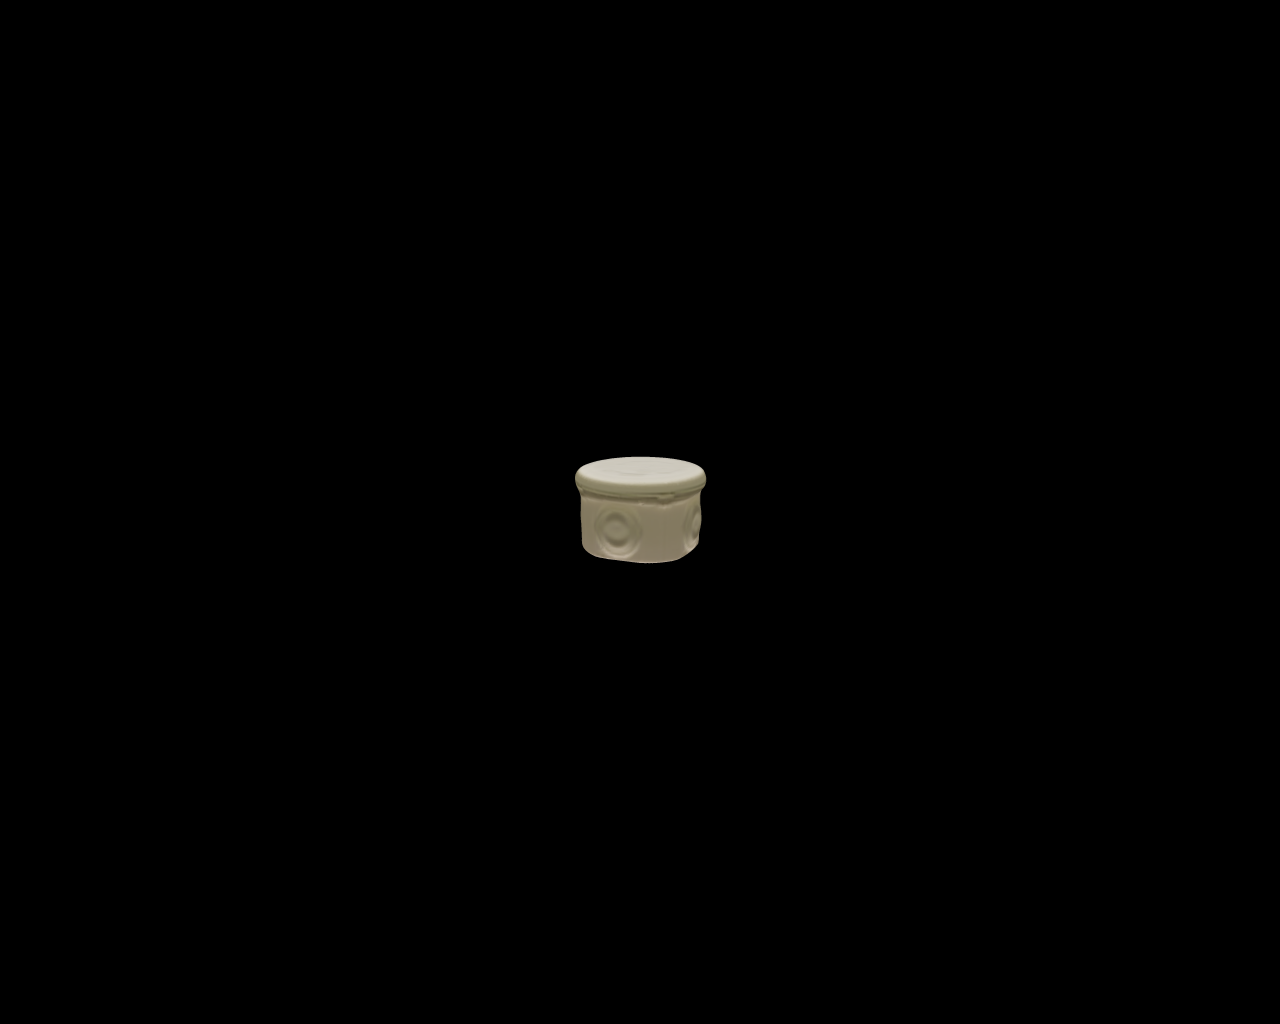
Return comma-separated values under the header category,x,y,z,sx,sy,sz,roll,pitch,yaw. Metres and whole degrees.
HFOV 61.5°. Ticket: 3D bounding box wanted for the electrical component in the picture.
category,x,y,z,sx,sy,sz,roll,pitch,yaw
electrical component,0.001,-0.003,0.650,0.080,0.051,0.080,0,14,0
